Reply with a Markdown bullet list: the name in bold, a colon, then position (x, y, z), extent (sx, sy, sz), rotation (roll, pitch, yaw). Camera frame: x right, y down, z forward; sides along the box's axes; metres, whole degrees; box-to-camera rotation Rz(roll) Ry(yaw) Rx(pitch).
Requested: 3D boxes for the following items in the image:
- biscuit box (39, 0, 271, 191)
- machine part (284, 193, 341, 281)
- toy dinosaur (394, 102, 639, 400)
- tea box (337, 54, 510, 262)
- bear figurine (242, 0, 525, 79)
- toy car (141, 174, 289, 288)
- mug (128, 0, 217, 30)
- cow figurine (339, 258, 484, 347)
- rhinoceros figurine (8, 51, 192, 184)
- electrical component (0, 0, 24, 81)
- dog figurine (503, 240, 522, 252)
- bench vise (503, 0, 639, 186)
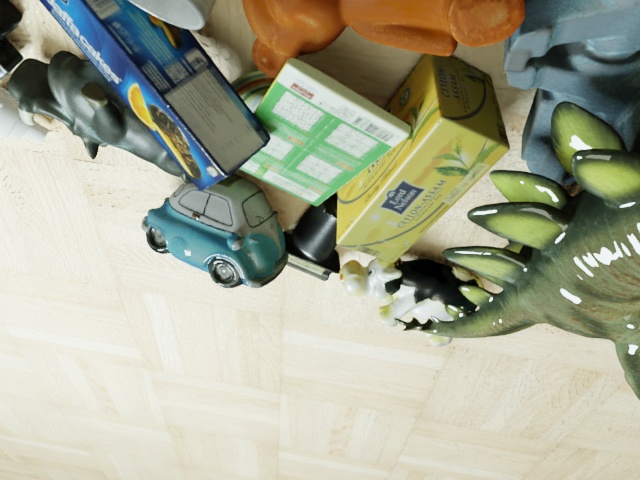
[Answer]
- **biscuit box**: position (-0.132, -0.138, 0.436), extent (0.202, 0.059, 0.063), rotation (52, 151, -15)
- **machine part**: position (-0.001, -0.002, 0.621), extent (0.084, 0.039, 0.138), rotation (25, 139, -2)
- **toy dinosaur**: position (0.200, 0.016, 0.378), extent (0.198, 0.105, 0.471), rotation (38, 145, 4)
- **tea box**: position (0.081, -0.068, 0.479), extent (0.068, 0.098, 0.169), rotation (18, 137, -18)
- **bear figurine**: position (0.023, -0.176, 0.361), extent (0.196, 0.132, 0.120), rotation (-5, 109, 13)
- **toy car**: position (-0.106, -0.023, 0.585), extent (0.162, 0.109, 0.102), rotation (24, 115, 12)
- **mug**: position (-0.090, -0.208, 0.368), extent (0.081, 0.107, 0.109), rotation (26, 180, 11)
- **cow figurine**: position (0.109, 0.054, 0.627), extent (0.167, 0.068, 0.098), rotation (25, 123, -23)
- **rhinoceros figurine**: position (-0.192, -0.121, 0.510), extent (0.190, 0.073, 0.112), rotation (23, 151, -13)
- **electrical component**: position (-0.338, -0.194, 0.471), extent (0.115, 0.058, 0.134), rotation (-12, 133, 28)
- **dog figurine**: position (0.272, 0.014, 0.477), extent (0.219, 0.192, 0.108), rotation (-24, 135, 14)
- **bench vise**: position (0.246, -0.114, 0.365), extent (0.241, 0.129, 0.223), rotation (7, 140, 11)
